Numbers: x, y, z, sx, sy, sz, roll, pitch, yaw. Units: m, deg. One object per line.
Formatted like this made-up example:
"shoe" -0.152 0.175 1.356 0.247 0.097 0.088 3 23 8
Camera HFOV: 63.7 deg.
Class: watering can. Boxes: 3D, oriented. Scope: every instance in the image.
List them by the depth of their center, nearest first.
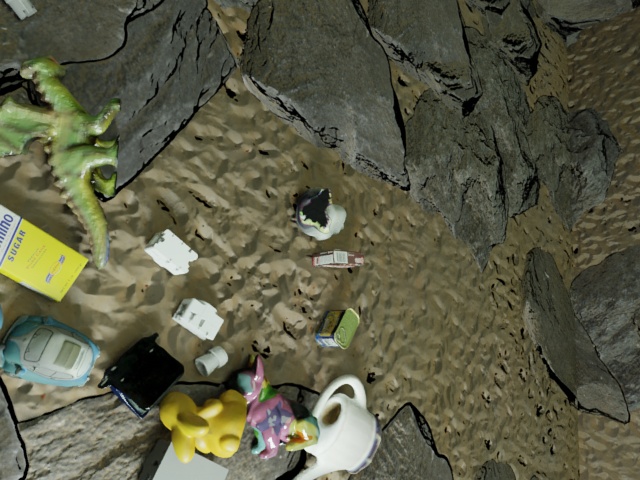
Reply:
"watering can" 0.030 0.508 1.263 0.221 0.104 0.353 41 68 -31

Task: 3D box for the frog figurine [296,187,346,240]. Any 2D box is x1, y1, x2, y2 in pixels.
"frog figurine" 0.004 -0.070 1.385 0.159 0.122 0.138 17 55 -78

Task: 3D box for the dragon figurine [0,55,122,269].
"dragon figurine" -0.495 -0.158 0.949 0.242 0.121 0.416 7 73 -25
